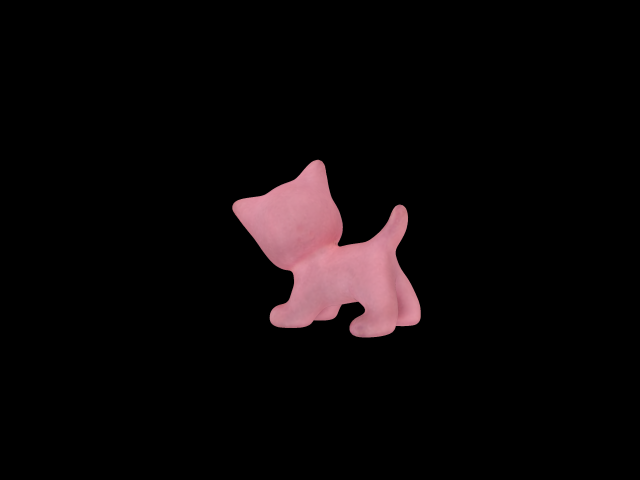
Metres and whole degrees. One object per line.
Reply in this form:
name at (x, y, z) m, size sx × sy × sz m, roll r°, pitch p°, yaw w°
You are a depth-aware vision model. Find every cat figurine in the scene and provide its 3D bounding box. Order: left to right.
cat figurine at (0.004, 0.001, 0.400) m, size 0.127 × 0.118 × 0.067 m, roll 1°, pitch 3°, yaw 28°
